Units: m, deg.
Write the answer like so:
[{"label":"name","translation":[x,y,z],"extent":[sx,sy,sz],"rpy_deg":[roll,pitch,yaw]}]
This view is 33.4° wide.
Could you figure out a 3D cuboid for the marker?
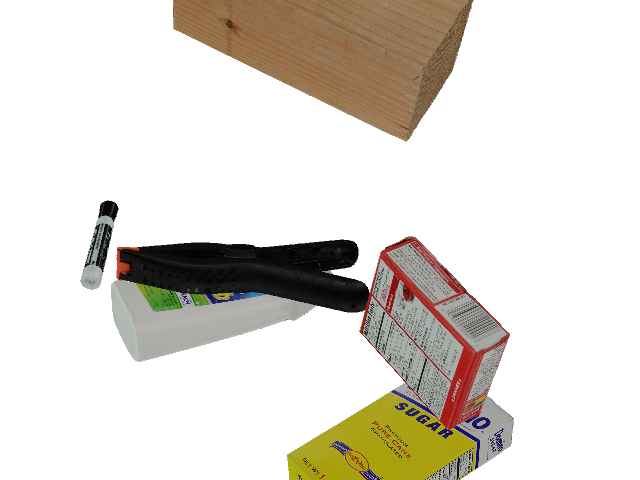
[{"label":"marker","translation":[-0.217,0.001,1.052],"extent":[0.020,0.020,0.121],"rpy_deg":[0,40,0]}]

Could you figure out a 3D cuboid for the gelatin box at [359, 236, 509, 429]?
[{"label":"gelatin box","translation":[0.064,0.053,0.620],"extent":[0.030,0.073,0.089],"rpy_deg":[-22,53,-28]}]

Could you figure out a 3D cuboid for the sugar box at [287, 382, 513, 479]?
[{"label":"sugar box","translation":[0.069,0.178,0.908],"extent":[0.176,0.048,0.093],"rpy_deg":[-30,47,-24]}]

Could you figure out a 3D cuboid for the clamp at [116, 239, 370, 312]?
[{"label":"clamp","translation":[-0.059,0.025,0.863],"extent":[0.210,0.036,0.164],"rpy_deg":[1,11,-8]}]

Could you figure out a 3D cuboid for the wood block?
[{"label":"wood block","translation":[-0.001,-0.172,0.804],"extent":[0.206,0.090,0.091],"rpy_deg":[27,-31,11]}]

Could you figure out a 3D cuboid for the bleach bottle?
[{"label":"bleach bottle","translation":[-0.106,0.067,1.228],"extent":[0.250,0.068,0.103],"rpy_deg":[-12,35,-22]}]
